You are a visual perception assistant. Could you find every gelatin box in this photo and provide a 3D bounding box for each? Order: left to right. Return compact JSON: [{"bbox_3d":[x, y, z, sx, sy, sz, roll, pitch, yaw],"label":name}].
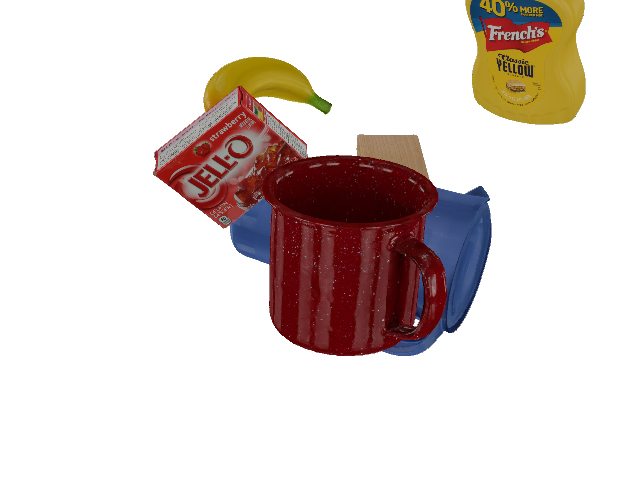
[{"bbox_3d":[-0.065,-0.058,0.770,0.089,0.030,0.073,-35,-54,22],"label":"gelatin box"}]

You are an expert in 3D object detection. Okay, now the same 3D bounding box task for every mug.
[{"bbox_3d":[0.022,0.013,0.568,0.093,0.081,0.117,-20,34,-39],"label":"mug"}]

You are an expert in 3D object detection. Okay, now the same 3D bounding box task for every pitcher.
[{"bbox_3d":[0.035,0.003,1.034,0.243,0.145,0.149,16,22,19],"label":"pitcher"}]

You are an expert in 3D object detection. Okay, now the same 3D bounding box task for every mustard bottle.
[{"bbox_3d":[0.169,-0.184,0.881,0.096,0.058,0.191,18,-34,27],"label":"mustard bottle"}]

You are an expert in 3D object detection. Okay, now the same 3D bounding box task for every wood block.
[{"bbox_3d":[0.098,-0.067,1.468,0.091,0.090,0.206,1,27,-2],"label":"wood block"}]

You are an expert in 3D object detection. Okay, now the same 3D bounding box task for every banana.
[{"bbox_3d":[-0.057,-0.138,0.969,0.070,0.037,0.197,36,26,19],"label":"banana"}]
